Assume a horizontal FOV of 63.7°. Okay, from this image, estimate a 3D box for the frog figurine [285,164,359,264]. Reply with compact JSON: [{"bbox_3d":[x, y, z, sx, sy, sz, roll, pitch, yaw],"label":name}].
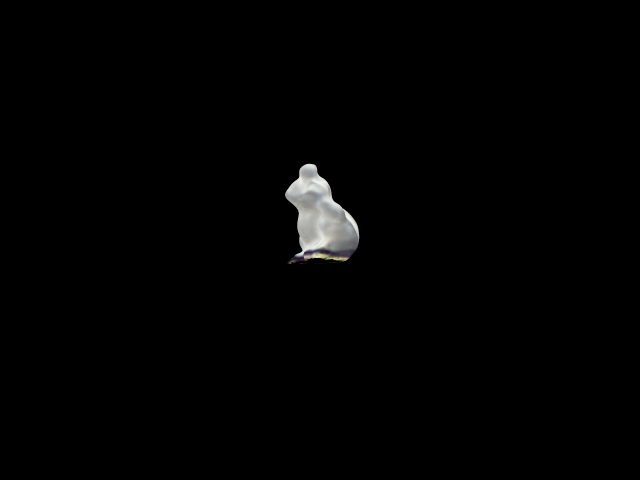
[{"bbox_3d":[0.003,-0.043,0.850,0.123,0.161,0.136,1,-10,-7],"label":"frog figurine"}]
